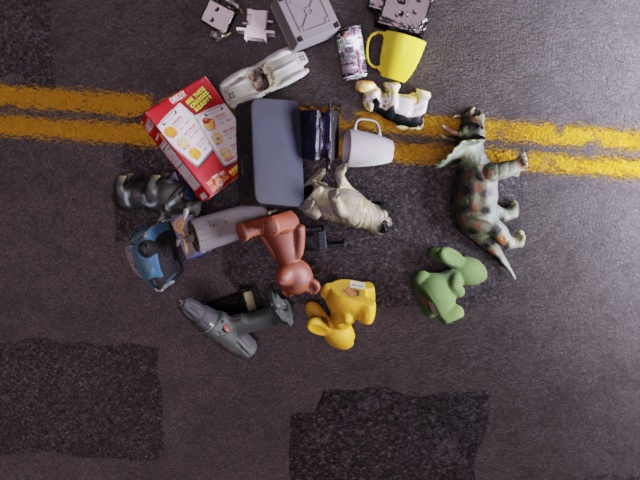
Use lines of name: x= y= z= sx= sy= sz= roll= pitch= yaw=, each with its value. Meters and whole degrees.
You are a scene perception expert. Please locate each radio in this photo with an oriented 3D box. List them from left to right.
radio: x=-0.107 y=-0.182 z=1.146 sx=0.131 sy=0.073 sz=0.229 roll=-4 pitch=91 yaw=-39

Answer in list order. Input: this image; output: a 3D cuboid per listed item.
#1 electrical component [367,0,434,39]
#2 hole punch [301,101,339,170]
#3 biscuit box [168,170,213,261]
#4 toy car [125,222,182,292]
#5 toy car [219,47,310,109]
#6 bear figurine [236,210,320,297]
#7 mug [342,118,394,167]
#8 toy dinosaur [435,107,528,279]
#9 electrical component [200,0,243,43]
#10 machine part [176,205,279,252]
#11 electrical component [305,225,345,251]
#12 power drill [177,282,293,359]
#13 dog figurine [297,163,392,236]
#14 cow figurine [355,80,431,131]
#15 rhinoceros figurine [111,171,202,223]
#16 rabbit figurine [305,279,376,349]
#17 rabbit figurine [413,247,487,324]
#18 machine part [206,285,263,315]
electrical component: x=0.170 y=-0.499 z=1.140 sx=0.134 sy=0.058 sz=0.114 roll=15 pitch=99 yaw=-5
hole punch: x=-0.007 y=-0.229 z=1.170 sx=0.092 sy=0.116 sz=0.142 roll=5 pitch=102 yaw=6
biscuit box: x=-0.310 y=-0.058 z=1.224 sx=0.063 sy=0.059 sz=0.202 roll=-20 pitch=101 yaw=4
toy car: x=-0.387 y=0.034 z=1.231 sx=0.103 sy=0.109 sz=0.161 roll=4 pitch=115 yaw=22
toy car: x=-0.120 y=-0.352 z=1.166 sx=0.202 sy=0.056 sz=0.073 roll=-25 pitch=101 yaw=5
bear figurine: x=-0.084 y=0.039 z=1.154 sx=0.120 sy=0.132 sz=0.195 roll=-5 pitch=98 yaw=35
mug: x=0.109 y=-0.212 z=1.195 sx=0.107 sy=0.081 sz=0.109 roll=5 pitch=94 yaw=-13
toy dinosaur: x=0.358 y=-0.088 z=1.208 sx=0.192 sy=0.131 sz=0.404 roll=-2 pitch=107 yaw=12
electrical component: x=-0.211 y=-0.475 z=1.143 sx=0.078 sy=0.045 sz=0.102 roll=33 pitch=100 yaw=-9
machine part: x=-0.202 y=-0.032 z=1.191 sx=0.243 sy=0.079 sz=0.079 roll=-17 pitch=103 yaw=-24
electrical component: x=-0.003 y=-0.004 z=1.235 sx=0.119 sy=0.075 sz=0.047 roll=-5 pitch=103 yaw=4
power drill: x=-0.179 y=0.175 z=1.223 sx=0.207 sy=0.086 sz=0.231 roll=-28 pitch=127 yaw=8
dog figurine: x=0.052 y=-0.064 z=1.223 sx=0.190 sy=0.172 sz=0.121 roll=43 pitch=61 yaw=-34
cow figurine: x=0.154 y=-0.298 z=1.181 sx=0.167 sy=0.068 sz=0.098 roll=10 pitch=108 yaw=-2
rhinoceros figurine: x=-0.350 y=-0.090 z=1.148 sx=0.190 sy=0.073 sz=0.112 roll=7 pitch=101 yaw=-1
rabbit figurine: x=0.047 y=0.187 z=1.260 sx=0.162 sy=0.122 sz=0.173 roll=3 pitch=122 yaw=-8
rabbit figurine: x=0.304 y=0.089 z=1.259 sx=0.170 sy=0.121 sz=0.159 roll=-31 pitch=95 yaw=-13
machine part: x=-0.210 y=0.155 z=1.285 sx=0.139 sy=0.039 sz=0.084 roll=-17 pitch=110 yaw=1
